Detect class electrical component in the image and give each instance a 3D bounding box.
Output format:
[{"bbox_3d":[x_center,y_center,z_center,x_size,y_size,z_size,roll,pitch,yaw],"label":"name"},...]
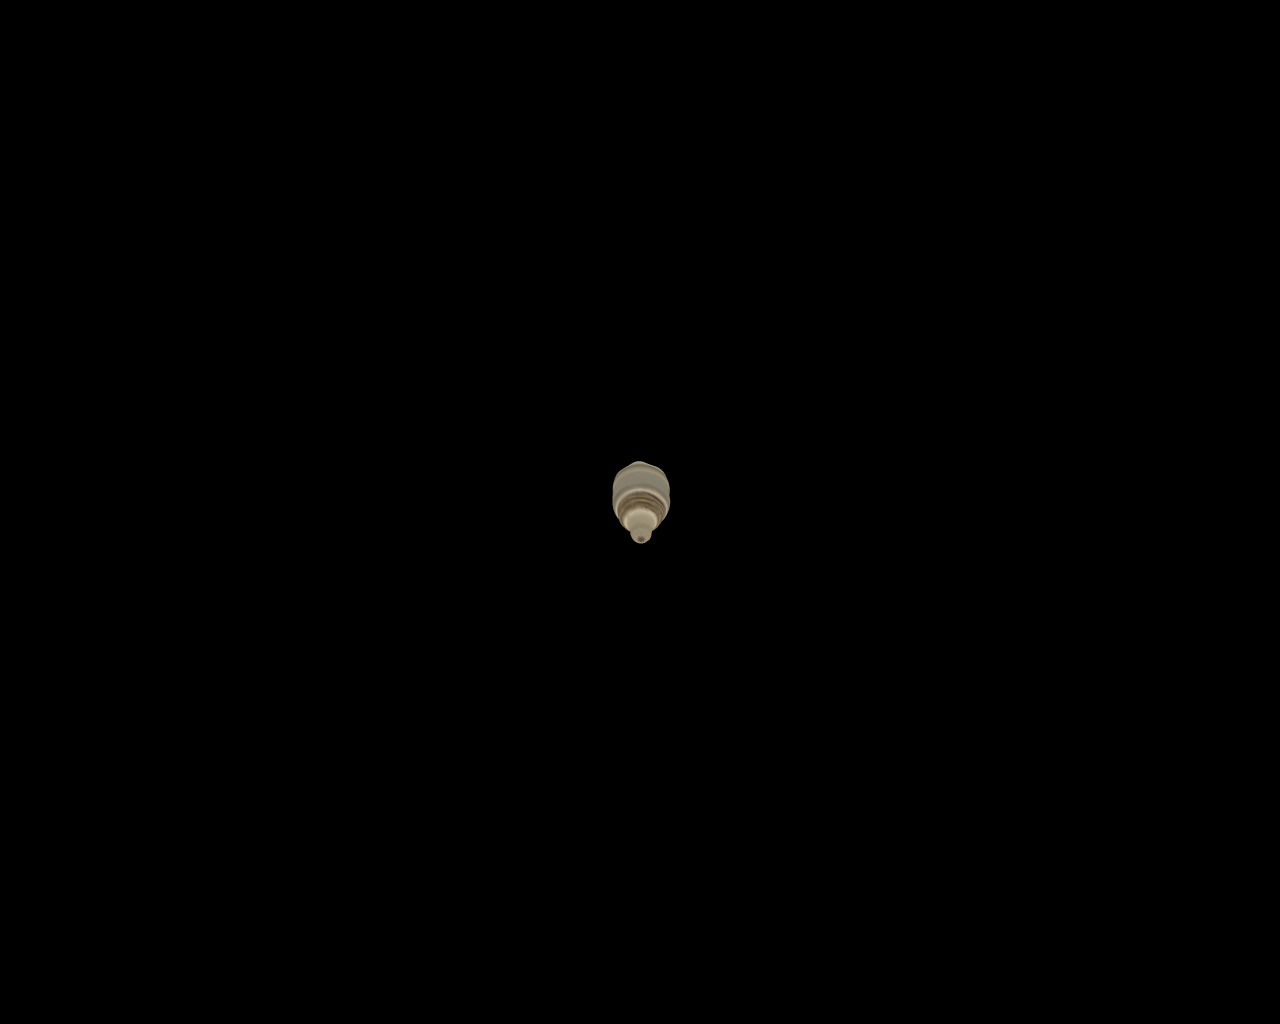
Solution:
[{"bbox_3d":[0.001,-0.003,0.650,0.035,0.035,0.061,0,38,0],"label":"electrical component"}]
